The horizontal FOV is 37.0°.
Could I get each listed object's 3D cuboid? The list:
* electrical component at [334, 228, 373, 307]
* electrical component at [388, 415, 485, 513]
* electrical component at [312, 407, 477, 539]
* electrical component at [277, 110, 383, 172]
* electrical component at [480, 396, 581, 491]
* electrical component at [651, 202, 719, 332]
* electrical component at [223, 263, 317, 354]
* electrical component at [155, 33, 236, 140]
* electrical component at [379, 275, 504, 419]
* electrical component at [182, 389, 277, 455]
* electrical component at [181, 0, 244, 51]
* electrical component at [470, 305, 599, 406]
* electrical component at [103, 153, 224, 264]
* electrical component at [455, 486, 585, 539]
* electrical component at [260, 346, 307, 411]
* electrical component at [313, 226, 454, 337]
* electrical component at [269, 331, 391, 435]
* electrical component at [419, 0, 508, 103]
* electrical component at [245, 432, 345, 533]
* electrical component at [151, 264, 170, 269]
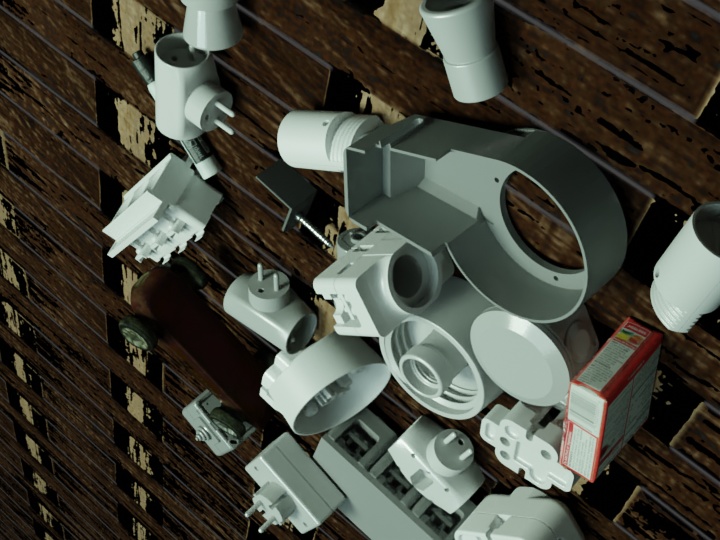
[{"bbox_3d":[0.000,0.000,0.848,0.044,0.044,0.065,25,135,32],"label":"electrical component"},{"bbox_3d":[0.072,0.160,0.918,0.077,0.043,0.079,45,146,7],"label":"electrical component"},{"bbox_3d":[0.031,0.203,0.991,0.150,0.062,0.089,41,146,14],"label":"electrical component"},{"bbox_3d":[-0.016,-0.092,0.773,0.081,0.043,0.043,11,130,43],"label":"electrical component"},{"bbox_3d":[0.137,0.118,0.790,0.078,0.057,0.058,30,142,26],"label":"electrical component"},{"bbox_3d":[0.195,0.002,0.624,0.043,0.043,0.081,40,145,15],"label":"electrical component"},{"bbox_3d":[-0.080,0.026,0.961,0.077,0.044,0.079,31,142,25],"label":"electrical component"},{"bbox_3d":[-0.128,-0.137,0.857,0.079,0.044,0.077,36,144,19],"label":"electrical component"},{"bbox_3d":[0.064,0.064,0.819,0.108,0.060,0.108,30,142,27],"label":"electrical component"},{"bbox_3d":[-0.133,0.142,1.087,0.061,0.096,0.061,51,150,-2],"label":"electrical component"},{"bbox_3d":[-0.108,-0.194,0.778,0.045,0.045,0.055,31,142,25],"label":"electrical component"},{"bbox_3d":[0.122,0.050,0.748,0.080,0.051,0.080,30,142,27],"label":"electrical component"},{"bbox_3d":[-0.178,-0.052,0.978,0.063,0.078,0.121,35,150,-18],"label":"electrical component"},{"bbox_3d":[0.134,0.220,0.891,0.095,0.059,0.053,-10,115,52],"label":"electrical component"},{"bbox_3d":[-0.053,0.111,1.003,0.057,0.058,0.078,40,146,19],"label":"electrical component"},{"bbox_3d":[0.021,0.005,0.783,0.056,0.089,0.050,-1,122,49],"label":"electrical component"},{"bbox_3d":[-0.027,0.097,0.925,0.064,0.099,0.099,50,147,12],"label":"electrical component"},{"bbox_3d":[0.065,-0.134,0.643,0.044,0.044,0.065,14,137,41],"label":"electrical component"},{"bbox_3d":[-0.072,0.208,0.987,0.083,0.076,0.047,48,147,2],"label":"electrical component"},{"bbox_3d":[-0.192,0.027,1.078,0.048,0.066,0.055,39,128,44],"label":"electrical component"}]
